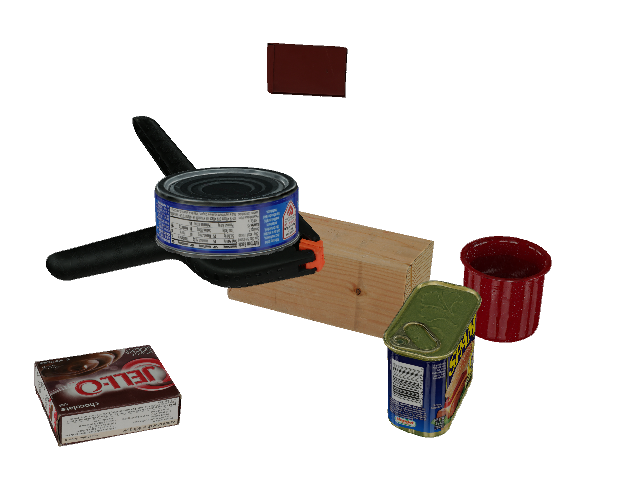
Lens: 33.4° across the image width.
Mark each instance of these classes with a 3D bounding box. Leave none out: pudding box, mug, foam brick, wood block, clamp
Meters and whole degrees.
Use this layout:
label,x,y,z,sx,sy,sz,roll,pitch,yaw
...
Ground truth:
label,x,y,z,sx,sy,sz,roll,pitch,yaw
pudding box,-0.192,0.138,0.961,0.113,0.039,0.090,-9,28,-25
mug,0.187,0.047,1.121,0.093,0.081,0.117,-5,29,-8
foam brick,-0.015,-0.176,1.099,0.078,0.051,0.053,2,11,-9
wood block,0.009,0.033,1.175,0.206,0.091,0.090,13,25,21
clamp,-0.094,-0.023,0.850,0.210,0.164,0.036,10,-32,11

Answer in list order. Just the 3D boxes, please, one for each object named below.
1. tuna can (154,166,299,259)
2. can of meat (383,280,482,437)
label,x,y,z,sx,sy,sz,roll,pitch,yaw
tuna can,-0.055,-0.018,0.629,0.086,0.034,0.086,0,17,0
can of meat,0.090,0.095,0.860,0.057,0.084,0.102,12,34,21
